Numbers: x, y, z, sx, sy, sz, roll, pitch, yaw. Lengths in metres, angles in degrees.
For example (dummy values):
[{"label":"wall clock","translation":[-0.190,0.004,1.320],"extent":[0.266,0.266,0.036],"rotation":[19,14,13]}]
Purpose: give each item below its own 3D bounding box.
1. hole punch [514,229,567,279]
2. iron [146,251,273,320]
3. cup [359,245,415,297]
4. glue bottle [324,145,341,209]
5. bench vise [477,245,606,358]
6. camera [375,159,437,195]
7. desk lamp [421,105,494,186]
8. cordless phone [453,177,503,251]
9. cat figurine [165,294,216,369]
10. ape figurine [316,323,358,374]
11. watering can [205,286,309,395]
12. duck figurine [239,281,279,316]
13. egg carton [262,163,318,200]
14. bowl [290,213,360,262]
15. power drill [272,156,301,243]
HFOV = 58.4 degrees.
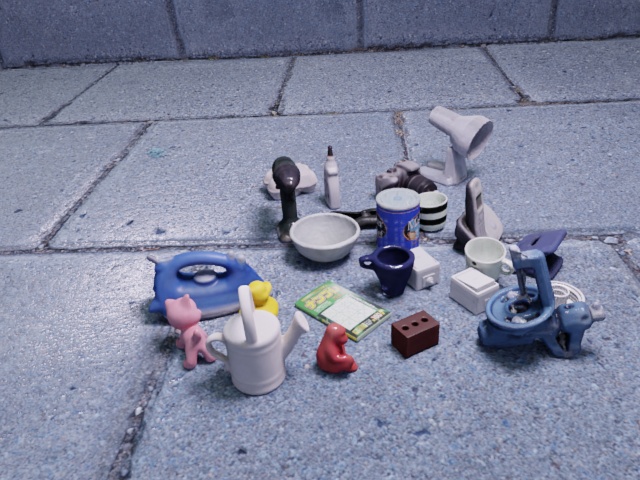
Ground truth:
[{"label":"hole punch","translation":[0.480,0.022,1.262],"extent":[0.100,0.091,0.109],"rotation":[18,37,32]},{"label":"iron","translation":[-0.234,0.077,1.206],"extent":[0.258,0.142,0.118],"rotation":[-8,31,-6]},{"label":"cup","translation":[0.142,0.071,1.217],"extent":[0.117,0.095,0.091],"rotation":[-1,31,6]},{"label":"glue bottle","translation":[0.032,-0.175,1.560],"extent":[0.037,0.173,0.078],"rotation":[-10,32,-9]},{"label":"bench vise","translation":[0.392,0.099,1.020],"extent":[0.207,0.220,0.121],"rotation":[-8,31,-6]},{"label":"camera","translation":[0.243,-0.154,1.571],"extent":[0.143,0.101,0.136],"rotation":[-22,35,-27]},{"label":"desk lamp","translation":[0.380,-0.268,1.632],"extent":[0.202,0.214,0.118],"rotation":[24,41,38]},{"label":"cordless phone","translation":[0.374,-0.070,1.335],"extent":[0.093,0.185,0.148],"rotation":[14,36,27]},{"label":"cat figurine","translation":[-0.250,0.162,1.091],"extent":[0.067,0.118,0.127],"rotation":[-19,34,-22]},{"label":"ape figurine","translation":[0.029,0.191,1.035],"extent":[0.076,0.092,0.078],"rotation":[-2,31,4]},{"label":"watering can","translation":[-0.110,0.163,0.998],"extent":[0.173,0.194,0.100],"rotation":[-19,34,-22]},{"label":"duck figurine","translation":[-0.130,0.127,1.166],"extent":[0.077,0.086,0.105],"rotation":[14,36,28]},{"label":"egg carton","translation":[-0.086,-0.171,1.667],"extent":[0.150,0.069,0.107],"rotation":[-15,33,-17]},{"label":"bowl","translation":[0.012,0.005,1.360],"extent":[0.167,0.075,0.167],"rotation":[-3,31,2]},{"label":"power drill","translation":[-0.077,-0.105,1.422],"extent":[0.075,0.209,0.229],"rotation":[-9,32,-7]}]
